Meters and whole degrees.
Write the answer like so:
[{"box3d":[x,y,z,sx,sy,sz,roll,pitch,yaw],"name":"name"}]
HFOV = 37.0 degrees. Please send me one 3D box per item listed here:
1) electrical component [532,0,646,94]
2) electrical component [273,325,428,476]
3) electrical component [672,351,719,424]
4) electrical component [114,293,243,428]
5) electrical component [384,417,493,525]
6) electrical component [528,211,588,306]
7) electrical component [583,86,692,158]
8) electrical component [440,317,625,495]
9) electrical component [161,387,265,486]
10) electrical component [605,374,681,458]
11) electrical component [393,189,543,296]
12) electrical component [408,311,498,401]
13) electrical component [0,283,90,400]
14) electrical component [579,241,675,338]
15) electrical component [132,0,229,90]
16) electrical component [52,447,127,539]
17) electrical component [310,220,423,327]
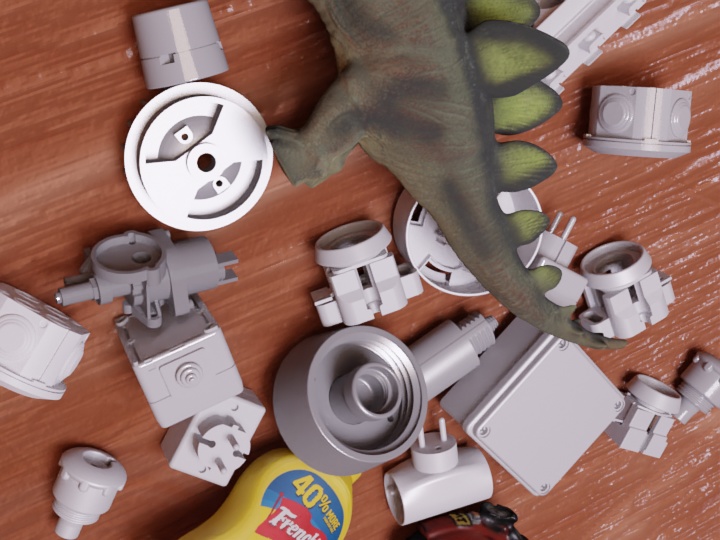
[{"box3d":[0.147,-0.182,0.780,0.121,0.079,0.063,-44,137,-4],"name":"electrical component"},{"box3d":[-0.002,0.092,0.778,0.108,0.060,0.108,9,70,-27],"name":"electrical component"},{"box3d":[0.294,0.105,0.929,0.048,0.048,0.062,37,97,-25],"name":"electrical component"},{"box3d":[-0.121,0.064,0.731,0.062,0.096,0.061,-24,116,-13],"name":"electrical component"},{"box3d":[0.060,0.155,0.854,0.077,0.043,0.079,-13,109,-17],"name":"electrical component"},{"box3d":[0.142,-0.009,0.827,0.047,0.066,0.076,25,95,-26],"name":"electrical component"},{"box3d":[0.212,-0.113,0.818,0.080,0.080,0.051,0,99,-21],"name":"electrical component"},{"box3d":[0.139,0.106,0.858,0.108,0.056,0.109,-47,123,-3],"name":"electrical component"},{"box3d":[-0.101,0.120,0.765,0.047,0.077,0.065,26,95,-25],"name":"electrical component"},{"box3d":[0.241,0.122,0.913,0.066,0.048,0.055,18,105,-24],"name":"electrical component"},{"box3d":[0.077,-0.032,0.796,0.099,0.064,0.099,-6,107,-20],"name":"electrical component"},{"box3d":[0.072,0.061,0.833,0.081,0.043,0.043,-34,114,-9],"name":"electrical component"},{"box3d":[-0.220,0.046,0.699,0.080,0.080,0.051,32,87,-25],"name":"electrical component"},{"box3d":[0.210,0.014,0.864,0.078,0.058,0.057,-28,116,-11],"name":"electrical component"},{"box3d":[-0.118,-0.147,0.698,0.055,0.055,0.047,-17,106,-15],"name":"electrical component"},{"box3d":[-0.197,0.160,0.759,0.048,0.048,0.062,20,104,-24],"name":"electrical component"},{"box3d":[0.000,0.000,0.780,0.078,0.058,0.057,-19,111,-4],"name":"electrical component"}]
